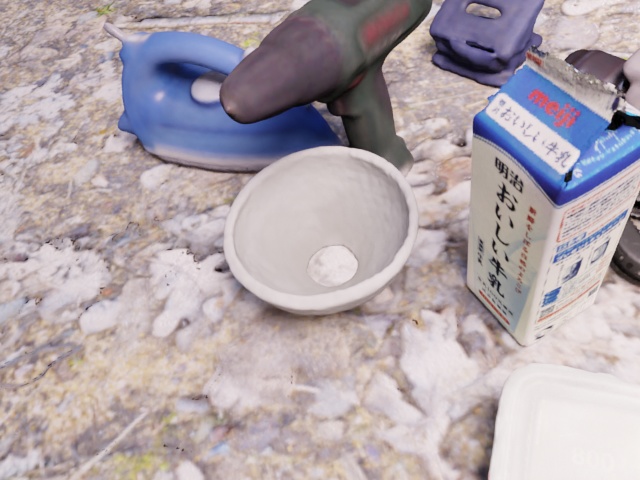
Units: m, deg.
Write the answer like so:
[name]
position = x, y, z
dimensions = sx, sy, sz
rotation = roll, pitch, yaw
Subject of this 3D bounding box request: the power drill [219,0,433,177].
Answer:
[power drill]
position = 0.023, -0.118, 0.499
dimensions = 0.075, 0.209, 0.230
rotation = 25, 64, 28

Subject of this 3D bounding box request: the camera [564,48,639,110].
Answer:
[camera]
position = 0.291, -0.137, 0.517
dimensions = 0.143, 0.101, 0.136
rotation = -40, 56, -15

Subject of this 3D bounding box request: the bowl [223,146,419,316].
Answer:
[bowl]
position = 0.005, 0.002, 0.501
dimensions = 0.167, 0.075, 0.167
rotation = -6, 54, 9

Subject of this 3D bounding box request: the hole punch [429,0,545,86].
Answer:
[hole punch]
position = 0.182, -0.235, 0.618
dimensions = 0.108, 0.091, 0.101
rotation = 31, 67, 30

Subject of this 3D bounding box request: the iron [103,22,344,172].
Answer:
[iron]
position = -0.103, -0.158, 0.599
dimensions = 0.257, 0.142, 0.119
rotation = 12, 59, 21
